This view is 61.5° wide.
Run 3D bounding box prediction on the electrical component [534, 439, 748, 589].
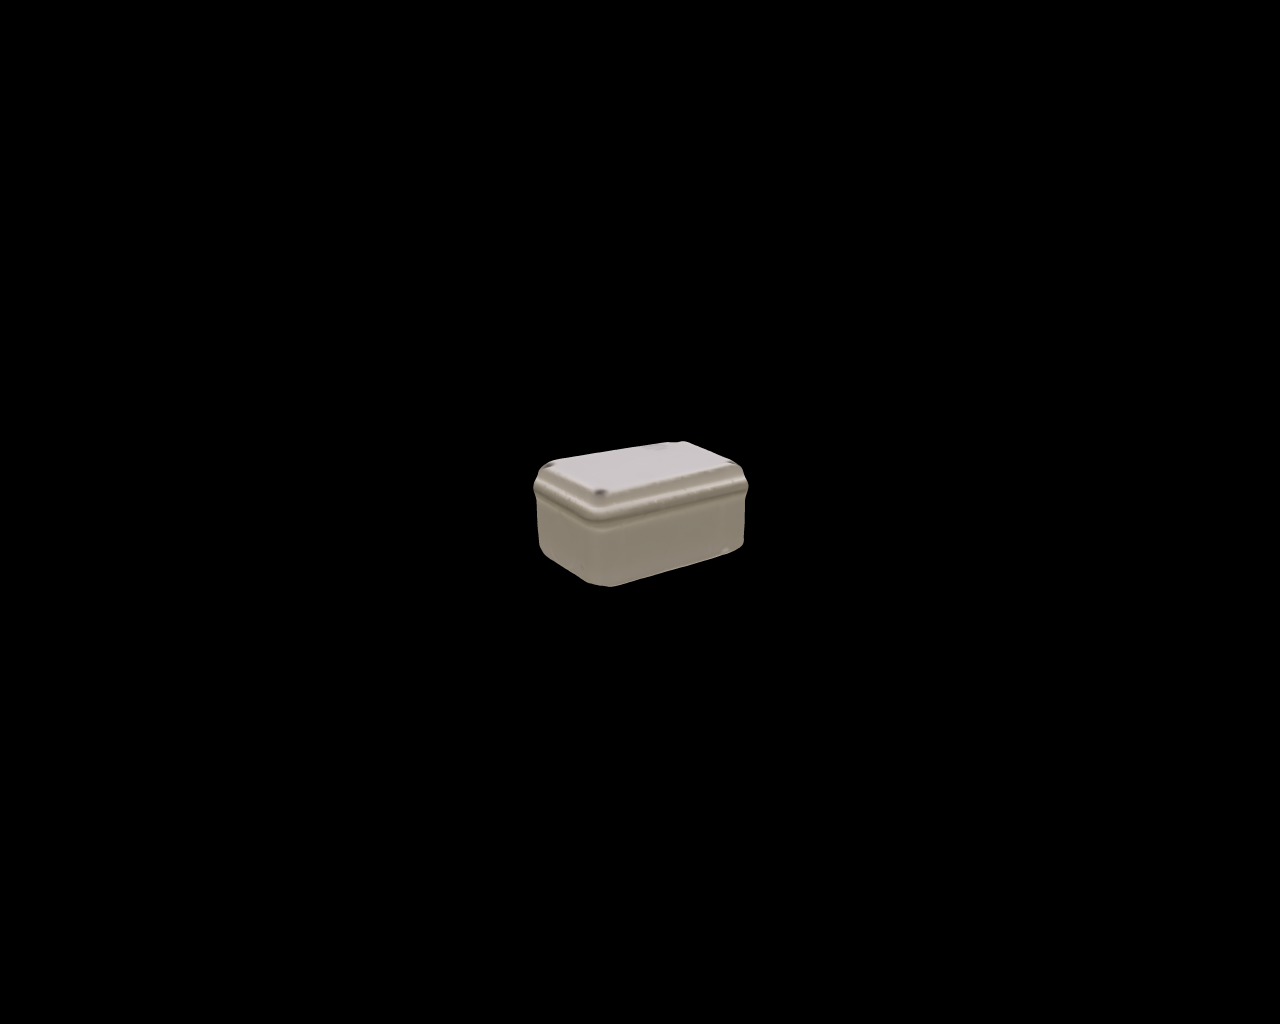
[{"bbox_3d":[0.001,-0.003,0.650,0.113,0.057,0.078,-12,23,-31],"label":"electrical component"}]
